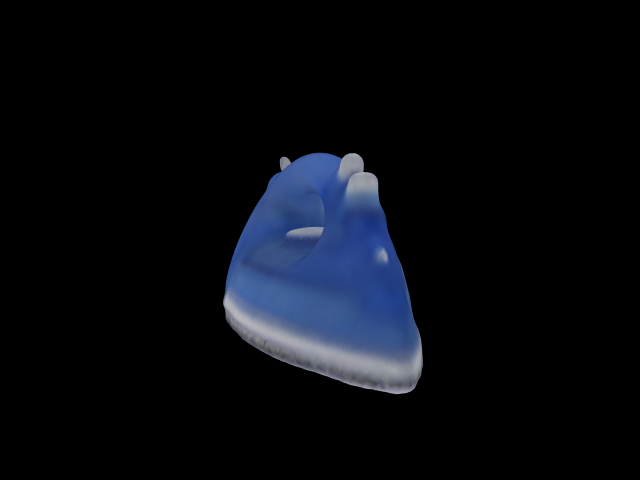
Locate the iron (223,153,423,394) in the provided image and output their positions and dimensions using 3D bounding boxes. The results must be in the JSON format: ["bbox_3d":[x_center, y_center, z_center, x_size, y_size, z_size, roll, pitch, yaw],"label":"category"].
[{"bbox_3d":[0.004,0.001,0.400,0.119,0.141,0.257,-1,2,-19],"label":"iron"}]
